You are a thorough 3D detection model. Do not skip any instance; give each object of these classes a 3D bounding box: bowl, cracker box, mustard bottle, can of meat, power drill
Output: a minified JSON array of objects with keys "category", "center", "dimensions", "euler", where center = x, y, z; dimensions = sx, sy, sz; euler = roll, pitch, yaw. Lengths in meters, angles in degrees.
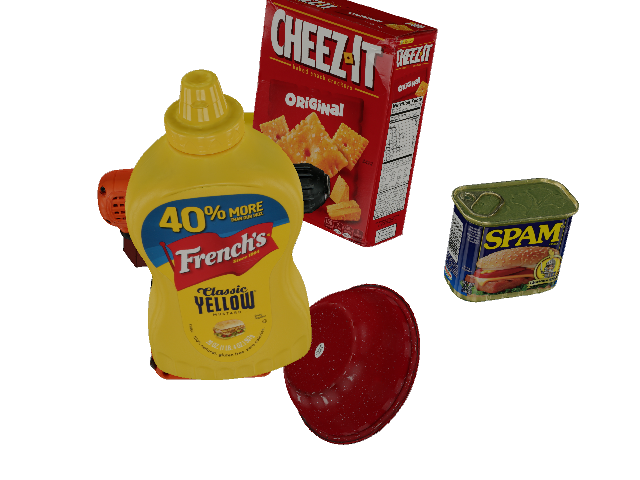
[{"category":"bowl","center":[0.016,0.111,1.023],"dimensions":[0.162,0.162,0.055],"euler":[0,-20,46]},{"category":"cracker box","center":[0.013,-0.120,1.044],"dimensions":[0.164,0.214,0.071],"euler":[26,31,33]},{"category":"mustard bottle","center":[-0.056,-0.007,0.589],"dimensions":[0.096,0.192,0.058],"euler":[-5,40,-2]},{"category":"can of meat","center":[0.157,0.000,0.896],"dimensions":[0.102,0.084,0.057],"euler":[-6,36,-15]},{"category":"power drill","center":[-0.080,0.022,0.875],"dimensions":[0.184,0.188,0.057],"euler":[-2,25,5]}]

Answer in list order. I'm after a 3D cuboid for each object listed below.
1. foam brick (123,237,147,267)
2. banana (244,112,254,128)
[{"category":"foam brick","center":[-0.154,-0.009,1.070],"dimensions":[0.078,0.051,0.053],"euler":[-6,21,-23]},{"category":"banana","center":[-0.091,-0.128,1.290],"dimensions":[0.198,0.037,0.069],"euler":[8,40,15]}]
